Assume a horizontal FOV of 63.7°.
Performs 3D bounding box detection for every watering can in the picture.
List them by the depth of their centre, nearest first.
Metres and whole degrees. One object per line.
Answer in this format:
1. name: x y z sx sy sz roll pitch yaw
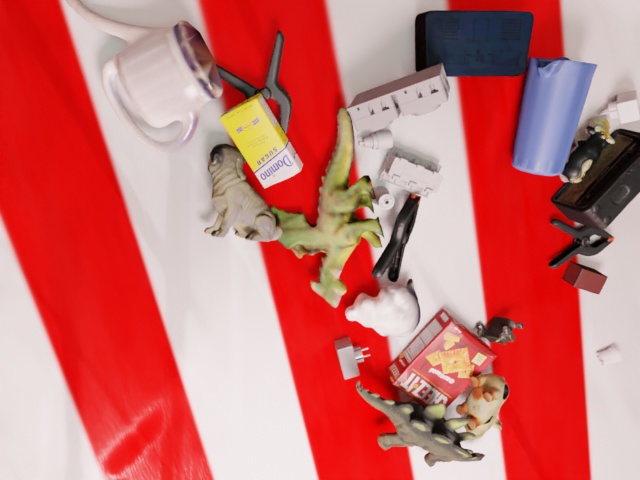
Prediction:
1. watering can: -0.322 -0.341 0.973 0.223 0.105 0.345 -24 101 10

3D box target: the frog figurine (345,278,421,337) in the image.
1. frog figurine: 0.142 0.163 1.172 0.160 0.125 0.134 -6 139 -16

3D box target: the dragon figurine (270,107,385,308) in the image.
1. dragon figurine: 0.003 -0.056 1.110 0.242 0.123 0.408 -16 98 5
